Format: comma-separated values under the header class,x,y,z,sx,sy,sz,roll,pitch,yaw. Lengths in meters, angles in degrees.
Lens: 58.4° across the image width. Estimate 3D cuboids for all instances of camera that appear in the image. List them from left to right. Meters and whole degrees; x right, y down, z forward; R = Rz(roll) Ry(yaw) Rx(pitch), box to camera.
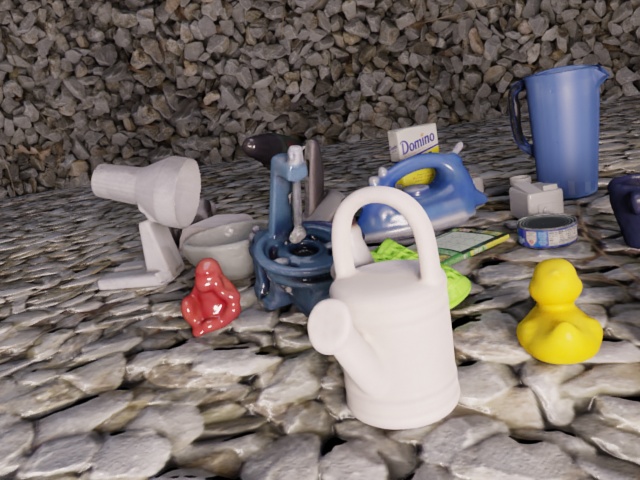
class,x,y,z,sx,sy,sz,roll,pitch,yaw
camera,-0.294,-0.039,1.225,0.137,0.101,0.143,-10,15,-1

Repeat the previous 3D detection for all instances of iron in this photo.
class,x,y,z,sx,sy,sz,roll,pitch,yaw
iron,0.167,-0.087,1.036,0.259,0.141,0.118,-15,16,-18

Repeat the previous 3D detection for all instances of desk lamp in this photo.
class,x,y,z,sx,sy,sz,roll,pitch,yaw
desk lamp,-0.296,-0.033,0.984,0.203,0.214,0.118,-7,15,11

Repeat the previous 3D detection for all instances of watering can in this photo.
class,x,y,z,sx,sy,sz,roll,pitch,yaw
watering can,0.057,0.052,0.479,0.100,0.194,0.173,-6,15,15

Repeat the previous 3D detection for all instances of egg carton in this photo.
class,x,y,z,sx,sy,sz,roll,pitch,yaw
egg carton,-0.192,-0.005,1.094,0.107,0.069,0.151,-1,17,30

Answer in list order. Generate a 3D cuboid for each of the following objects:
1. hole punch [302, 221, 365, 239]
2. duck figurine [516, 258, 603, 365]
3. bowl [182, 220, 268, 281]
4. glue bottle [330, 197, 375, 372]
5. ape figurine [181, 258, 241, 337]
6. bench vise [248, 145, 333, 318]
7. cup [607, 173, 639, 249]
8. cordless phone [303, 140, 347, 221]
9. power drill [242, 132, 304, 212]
class,x,y,z,sx,sy,sz,roll,pitch,yaw
hole punch,0.008,0.003,0.896,0.108,0.091,0.101,-1,17,29
duck figurine,0.227,0.062,0.549,0.077,0.086,0.105,-5,15,16
bowl,-0.139,0.023,0.948,0.167,0.075,0.167,-9,15,3
glue bottle,0.037,0.042,0.569,0.037,0.173,0.078,0,18,31
ape figurine,-0.141,0.068,0.744,0.077,0.092,0.076,-5,16,17
bench vise,-0.051,-0.007,0.719,0.206,0.220,0.122,4,20,41
cup,0.430,-0.033,0.758,0.091,0.095,0.118,2,18,36
cordless phone,0.000,-0.093,1.075,0.094,0.185,0.147,-14,16,-17
power drill,-0.083,-0.127,1.208,0.075,0.208,0.230,-4,16,21
